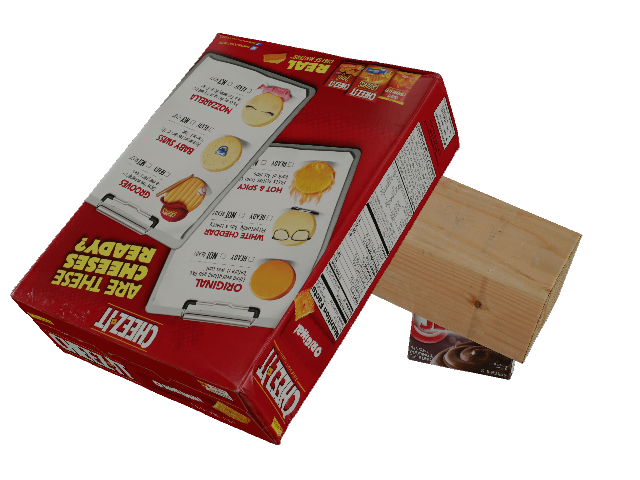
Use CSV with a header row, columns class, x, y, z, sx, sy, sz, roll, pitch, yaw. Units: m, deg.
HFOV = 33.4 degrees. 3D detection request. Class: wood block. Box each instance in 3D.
class,x,y,z,sx,sy,sz,roll,pitch,yaw
wood block,0.105,0.009,0.927,0.206,0.091,0.090,25,50,16

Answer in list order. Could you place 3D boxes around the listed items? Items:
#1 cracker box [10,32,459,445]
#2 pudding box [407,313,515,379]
class,x,y,z,sx,sy,sz,roll,pitch,yaw
cracker box,-0.042,-0.012,0.604,0.164,0.213,0.072,17,-28,32
pudding box,0.152,0.089,1.118,0.113,0.090,0.039,9,21,13
